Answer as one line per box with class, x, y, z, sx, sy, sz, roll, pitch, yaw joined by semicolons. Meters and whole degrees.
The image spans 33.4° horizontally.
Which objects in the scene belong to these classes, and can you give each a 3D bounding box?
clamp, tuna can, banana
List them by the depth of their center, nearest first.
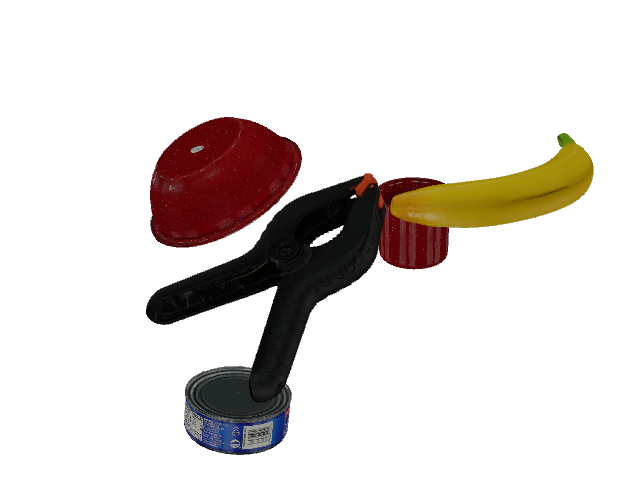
clamp;-0.016;0.026;0.674;0.120;0.171;0.039;44;-15;36
banana;0.146;-0.039;0.813;0.197;0.037;0.070;-19;25;-33
tuna can;-0.067;0.136;0.859;0.086;0.034;0.086;5;22;-2

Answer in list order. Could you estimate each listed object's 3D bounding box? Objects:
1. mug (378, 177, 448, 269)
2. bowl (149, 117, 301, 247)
mug;0.116;-0.023;1.253;0.093;0.081;0.117;18;32;35
bowl;-0.101;-0.067;1.000;0.162;0.055;0.162;-21;33;15
